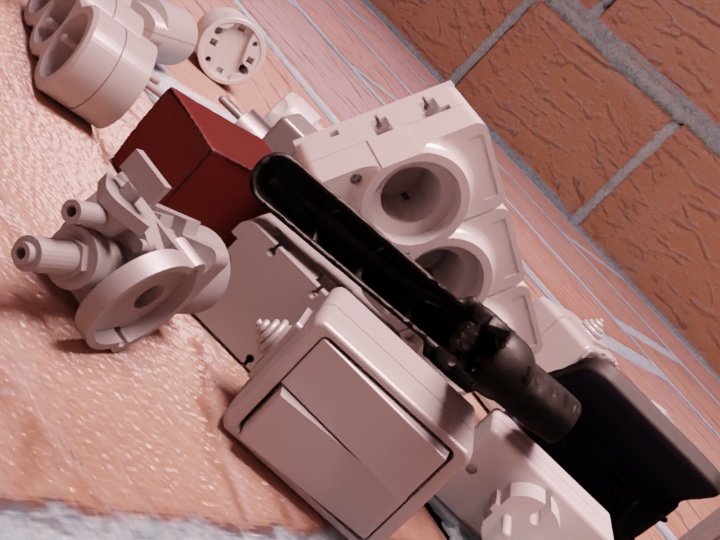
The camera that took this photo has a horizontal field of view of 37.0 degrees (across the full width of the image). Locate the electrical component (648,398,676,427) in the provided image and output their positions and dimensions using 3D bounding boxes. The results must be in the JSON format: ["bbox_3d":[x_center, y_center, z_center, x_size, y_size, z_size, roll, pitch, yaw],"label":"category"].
[{"bbox_3d":[0.174,0.123,0.719,0.080,0.080,0.051,45,55,2],"label":"electrical component"}]

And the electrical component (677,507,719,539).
[{"bbox_3d":[0.176,0.178,0.513,0.109,0.109,0.056,36,18,-33],"label":"electrical component"}]

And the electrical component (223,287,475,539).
[{"bbox_3d":[-0.008,0.055,0.430,0.096,0.061,0.061,43,14,-3],"label":"electrical component"}]

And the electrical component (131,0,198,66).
[{"bbox_3d":[-0.146,-0.165,0.729,0.043,0.043,0.081,46,13,7],"label":"electrical component"}]

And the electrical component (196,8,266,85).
[{"bbox_3d":[-0.109,-0.185,0.881,0.055,0.055,0.047,37,12,-29],"label":"electrical component"}]

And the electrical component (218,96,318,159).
[{"bbox_3d":[-0.062,-0.069,0.641,0.077,0.065,0.047,44,13,-2],"label":"electrical component"}]

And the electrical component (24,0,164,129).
[{"bbox_3d":[-0.138,-0.121,0.599,0.074,0.052,0.138,35,16,-36],"label":"electrical component"}]

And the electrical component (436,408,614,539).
[{"bbox_3d":[0.079,0.121,0.528,0.083,0.047,0.075,44,14,0],"label":"electrical component"}]

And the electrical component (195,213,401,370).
[{"bbox_3d":[-0.030,0.021,0.498,0.089,0.050,0.056,45,13,2],"label":"electrical component"}]

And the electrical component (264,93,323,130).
[{"bbox_3d":[-0.046,-0.106,0.850,0.062,0.043,0.043,44,13,-6],"label":"electrical component"}]

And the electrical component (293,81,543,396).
[{"bbox_3d":[0.034,-0.008,0.568,0.061,0.089,0.150,-114,-177,-56],"label":"electrical component"}]

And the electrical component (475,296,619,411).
[{"bbox_3d":[0.127,0.061,0.747,0.061,0.096,0.062,52,15,31],"label":"electrical component"}]
